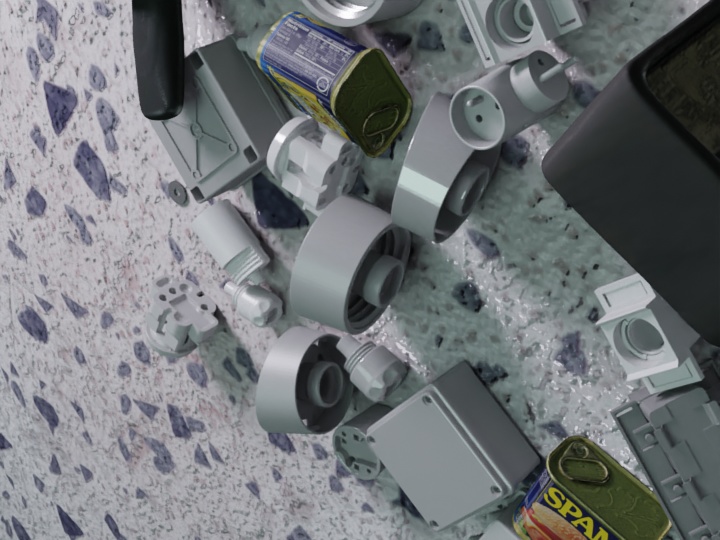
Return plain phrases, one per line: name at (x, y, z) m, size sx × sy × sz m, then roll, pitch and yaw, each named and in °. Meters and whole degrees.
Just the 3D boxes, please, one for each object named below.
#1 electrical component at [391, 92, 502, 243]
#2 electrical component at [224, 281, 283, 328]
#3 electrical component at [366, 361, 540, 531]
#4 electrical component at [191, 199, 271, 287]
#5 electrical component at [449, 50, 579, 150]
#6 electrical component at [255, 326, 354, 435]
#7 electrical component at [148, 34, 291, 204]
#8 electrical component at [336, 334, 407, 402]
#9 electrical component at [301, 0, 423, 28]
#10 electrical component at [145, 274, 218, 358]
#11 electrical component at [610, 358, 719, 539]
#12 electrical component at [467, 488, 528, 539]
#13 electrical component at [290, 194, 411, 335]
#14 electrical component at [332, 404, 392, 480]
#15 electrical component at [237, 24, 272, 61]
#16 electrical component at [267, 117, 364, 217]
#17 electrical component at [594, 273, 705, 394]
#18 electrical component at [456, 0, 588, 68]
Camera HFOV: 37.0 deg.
electrical component at (0.057, -0.071, 0.771) m, size 0.064 × 0.099 × 0.099 m, roll 32°, pitch 131°, yaw 17°
electrical component at (-0.104, 0.029, 1.017) m, size 0.061 × 0.035 × 0.035 m, roll 30°, pitch 130°, yaw 31°
electrical component at (0.076, 0.150, 0.904) m, size 0.108 × 0.056 × 0.109 m, roll 53°, pitch 137°, yaw 6°
electrical component at (-0.115, -0.021, 0.992) m, size 0.081 × 0.043 × 0.043 m, roll 54°, pitch 137°, yaw 5°
electrical component at (0.110, -0.118, 0.707) m, size 0.079 × 0.077 × 0.043 m, roll -30°, pitch 91°, yaw 47°
electrical component at (-0.051, 0.100, 0.965) m, size 0.064 × 0.099 × 0.099 m, roll 4°, pitch 115°, yaw 34°
electrical component at (-0.122, -0.129, 0.928) m, size 0.109 × 0.056 × 0.108 m, roll -28°, pitch 93°, yaw 47°
electrical component at (0.007, 0.082, 0.939) m, size 0.062 × 0.043 × 0.043 m, roll 42°, pitch 135°, yaw 19°
electrical component at (-0.006, -0.225, 0.765) m, size 0.108 × 0.060 × 0.108 m, roll 21°, pitch 126°, yaw 33°
electrical component at (-0.184, 0.052, 1.086) m, size 0.078 × 0.058 × 0.057 m, roll 42°, pitch 131°, yaw 16°
electrical component at (0.237, 0.134, 0.734) m, size 0.079 × 0.063 × 0.121 m, roll -29°, pitch 93°, yaw 6°
electrical component at (0.140, 0.248, 0.907) m, size 0.100 × 0.048 × 0.099 m, roll 42°, pitch 134°, yaw 16°
electrical component at (0.000, 0.000, 0.856) m, size 0.060 × 0.108 × 0.108 m, roll 25°, pitch 128°, yaw 23°
electrical component at (0.011, 0.154, 0.973) m, size 0.055 × 0.047 × 0.055 m, roll 21°, pitch 126°, yaw 33°
electrical component at (-0.076, -0.182, 0.873) m, size 0.061 × 0.035 × 0.035 m, roll 13°, pitch 121°, yaw 41°
electrical component at (-0.038, -0.088, 0.874) m, size 0.057 × 0.058 × 0.078 m, roll 35°, pitch 132°, yaw 20°
electrical component at (0.200, 0.037, 0.723) m, size 0.042 × 0.064 × 0.081 m, roll -25°, pitch 94°, yaw 48°
electrical component at (0.094, -0.202, 0.685) m, size 0.079 × 0.063 × 0.121 m, roll -17°, pitch 101°, yaw 46°
